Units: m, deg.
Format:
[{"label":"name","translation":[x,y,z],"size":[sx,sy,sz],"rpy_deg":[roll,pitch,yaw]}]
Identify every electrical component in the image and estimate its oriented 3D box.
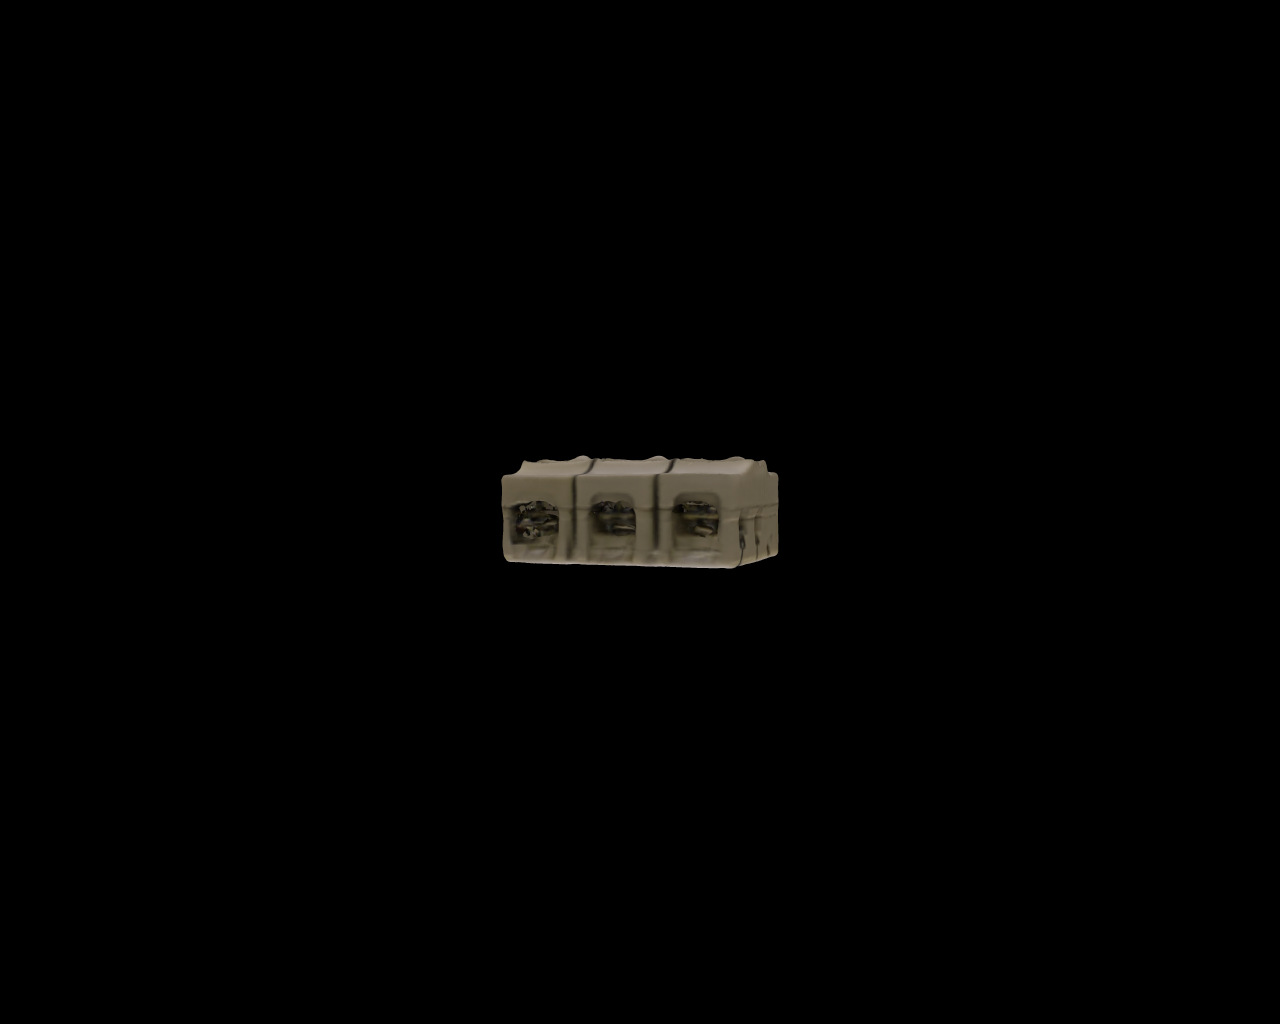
[{"label":"electrical component","translation":[0.001,-0.003,0.650],"size":[0.150,0.061,0.089],"rpy_deg":[2,4,23]}]
